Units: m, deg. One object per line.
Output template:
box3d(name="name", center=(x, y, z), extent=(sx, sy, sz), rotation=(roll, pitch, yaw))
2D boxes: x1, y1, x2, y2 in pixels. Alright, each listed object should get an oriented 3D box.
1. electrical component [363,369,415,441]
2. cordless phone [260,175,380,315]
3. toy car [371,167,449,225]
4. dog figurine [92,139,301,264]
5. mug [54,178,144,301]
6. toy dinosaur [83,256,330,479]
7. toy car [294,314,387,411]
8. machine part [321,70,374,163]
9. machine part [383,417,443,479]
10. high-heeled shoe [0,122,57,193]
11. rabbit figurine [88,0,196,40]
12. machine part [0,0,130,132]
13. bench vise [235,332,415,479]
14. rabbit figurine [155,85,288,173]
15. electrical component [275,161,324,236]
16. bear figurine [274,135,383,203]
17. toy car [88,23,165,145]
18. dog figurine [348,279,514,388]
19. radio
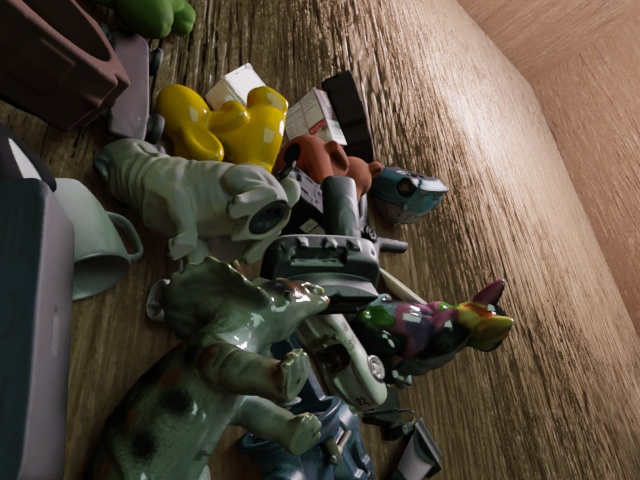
box3d(name="electrical component", center=(0.098, 0.234, 0.776), extent=(0.078, 0.045, 0.102), rotation=(31, 42, -36))
box3d(name="cordless phone", center=(-0.002, -0.002, 0.667), extent=(0.146, 0.088, 0.184), rotation=(2, 69, -19))
box3d(name="toy car", center=(0.156, -0.082, 1.038), extent=(0.109, 0.162, 0.102), rotation=(-6, 111, -48))
box3d(name="dog figurine", center=(-0.137, -0.065, 0.588), extent=(0.172, 0.121, 0.191), rotation=(-25, 61, -26))
box3d(name="mug", center=(-0.232, -0.008, 0.523), extent=(0.109, 0.081, 0.107), rotation=(-13, 65, -45))
box3d(name="toy dinosaur", center=(-0.123, 0.173, 0.459), extent=(0.405, 0.192, 0.131), rotation=(-55, 142, -21))
box3d(name="toy car", center=(0.017, 0.140, 0.722), extent=(0.201, 0.073, 0.056), rotation=(57, 34, -1))
box3d(name="machine part", center=(0.053, -0.218, 0.998), extent=(0.179, 0.056, 0.179), rotation=(-20, 93, -88))
box3d(name="machine part", center=(0.135, 0.316, 0.766), extent=(0.139, 0.039, 0.084), rotation=(-17, 83, -57))
box3d(name="high-heeled shoe", center=(-0.324, -0.138, 0.479), extent=(0.145, 0.086, 0.249), rotation=(0, 65, -37))
box3d(name="rabbit figurine", center=(-0.237, -0.340, 0.725), extent=(0.159, 0.121, 0.170), rotation=(19, 37, -24))
box3d(name="machine part", center=(-0.300, -0.214, 0.523), extent=(0.202, 0.087, 0.200), rotation=(57, 10, 30))
box3d(name="bench vise", center=(-0.019, 0.184, 0.607), extent=(0.223, 0.129, 0.240), rotation=(-17, 83, -56))
box3d(name="rabbit figurine", center=(-0.146, -0.141, 0.733), extent=(0.173, 0.122, 0.162), rotation=(25, 54, -19))
box3d(name="electrical component", center=(-0.032, -0.032, 0.759), extent=(0.134, 0.115, 0.058), rotation=(43, 42, -22))
box3d(name="bear figurine", center=(0.019, -0.089, 0.872), extent=(0.195, 0.120, 0.132), rotation=(23, 51, -47))
box3d(name="toy car", center=(-0.245, -0.192, 0.674), extent=(0.089, 0.053, 0.202), rotation=(17, 47, -38))
box3d(name="dog figurine", center=(0.174, 0.124, 0.806), extent=(0.191, 0.219, 0.108), rotation=(38, 36, -28))
box3d(name="radio", center=(-0.257, 0.070, 0.385), extent=(0.131, 0.073, 0.230), rotation=(-6, 61, -9))
